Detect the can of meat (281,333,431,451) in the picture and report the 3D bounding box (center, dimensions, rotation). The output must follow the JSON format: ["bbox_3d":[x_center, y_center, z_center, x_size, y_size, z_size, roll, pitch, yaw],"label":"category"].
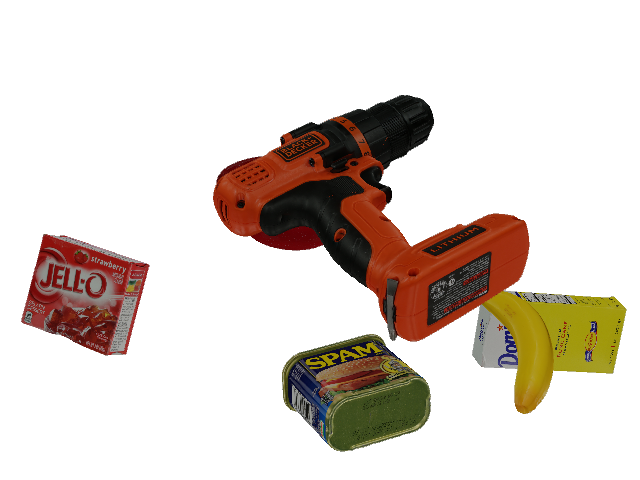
[{"bbox_3d":[0.031,0.128,0.899,0.102,0.057,0.084,-12,25,-23],"label":"can of meat"}]

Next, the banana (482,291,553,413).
[{"bbox_3d":[0.212,0.109,1.140,0.069,0.037,0.198,-24,34,3],"label":"banana"}]

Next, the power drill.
[{"bbox_3d":[0.048,-0.024,0.716,0.184,0.057,0.188,-29,44,-24],"label":"power drill"}]

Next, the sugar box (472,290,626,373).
[{"bbox_3d":[0.285,0.115,1.334,0.176,0.093,0.048,2,18,-10],"label":"sugar box"}]

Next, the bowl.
[{"bbox_3d":[-0.031,-0.035,1.129,0.162,0.055,0.162,5,28,-3],"label":"bowl"}]

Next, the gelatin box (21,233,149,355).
[{"bbox_3d":[-0.183,0.041,0.823,0.089,0.073,0.030,17,4,25],"label":"gelatin box"}]
